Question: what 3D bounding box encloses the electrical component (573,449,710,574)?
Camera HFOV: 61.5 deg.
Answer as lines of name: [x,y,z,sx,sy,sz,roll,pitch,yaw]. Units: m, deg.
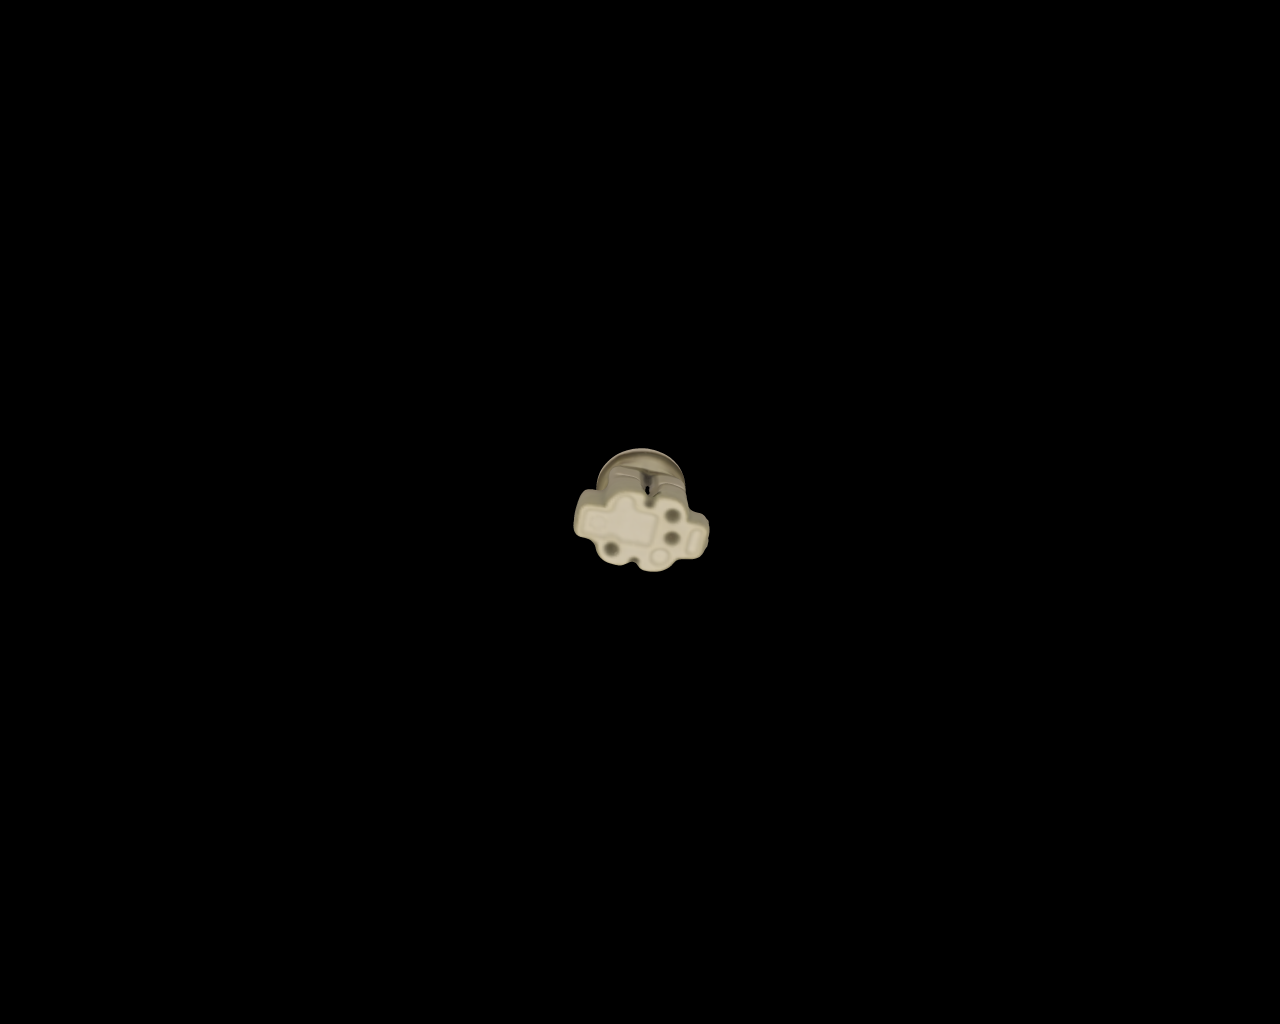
electrical component: [0.001,-0.003,0.650,0.078,0.057,0.057,11,30,-7]
